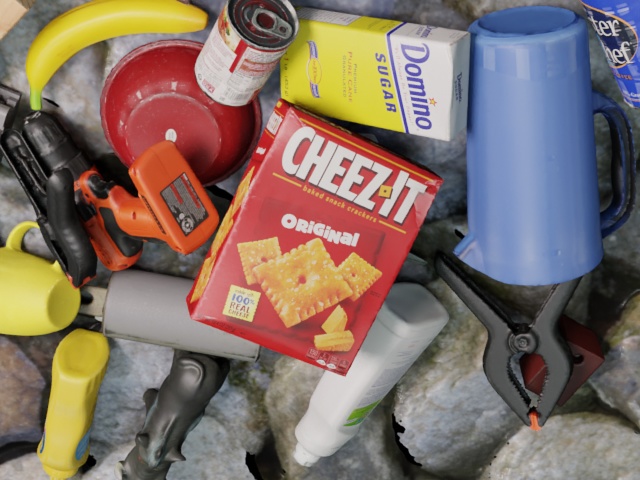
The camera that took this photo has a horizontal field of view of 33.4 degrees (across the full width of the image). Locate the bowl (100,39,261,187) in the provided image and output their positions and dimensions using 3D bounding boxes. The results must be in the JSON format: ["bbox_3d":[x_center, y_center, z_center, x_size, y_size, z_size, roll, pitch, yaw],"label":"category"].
[{"bbox_3d":[-0.139,-0.110,1.040,0.162,0.055,0.162,1,119,1],"label":"bowl"}]

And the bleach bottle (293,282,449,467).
[{"bbox_3d":[0.037,0.158,1.166,0.068,0.102,0.251,48,121,26],"label":"bleach bottle"}]

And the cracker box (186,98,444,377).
[{"bbox_3d":[-0.007,0.001,0.990,0.164,0.072,0.214,23,99,-16],"label":"cracker box"}]

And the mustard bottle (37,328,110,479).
[{"bbox_3d":[-0.280,0.200,1.198,0.058,0.096,0.192,13,119,-7],"label":"mustard bottle"}]

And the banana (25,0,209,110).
[{"bbox_3d":[-0.204,-0.193,1.006,0.198,0.037,0.069,-23,123,14],"label":"banana"}]

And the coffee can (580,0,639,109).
[{"bbox_3d":[0.293,-0.201,0.946,0.103,0.103,0.140,-25,116,15],"label":"coffee can"}]

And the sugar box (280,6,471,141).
[{"bbox_3d":[0.047,-0.153,0.972,0.176,0.048,0.093,15,124,29],"label":"sugar box"}]

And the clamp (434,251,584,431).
[{"bbox_3d":[0.222,0.096,1.116,0.165,0.036,0.210,-13,100,21],"label":"clamp"}]

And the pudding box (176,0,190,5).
[{"bbox_3d":[-0.139,-0.280,0.951,0.090,0.039,0.114,20,118,-10],"label":"pudding box"}]

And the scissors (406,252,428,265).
[{"bbox_3d":[0.007,0.000,1.120,0.201,0.016,0.096,35,117,-17],"label":"scissors"}]

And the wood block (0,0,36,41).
[{"bbox_3d":[-0.355,-0.187,0.982,0.206,0.091,0.090,-40,111,22],"label":"wood block"}]

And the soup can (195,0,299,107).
[{"bbox_3d":[-0.068,-0.174,0.970,0.068,0.068,0.102,25,148,-12],"label":"soup can"}]

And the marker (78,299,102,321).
[{"bbox_3d":[-0.215,0.089,1.176,0.121,0.020,0.020,17,119,-8],"label":"marker"}]

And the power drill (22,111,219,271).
[{"bbox_3d":[-0.194,-0.051,1.025,0.188,0.057,0.184,0,129,49],"label":"power drill"}]

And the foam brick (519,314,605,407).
[{"bbox_3d":[0.264,0.131,1.167,0.053,0.051,0.078,28,117,-14],"label":"foam brick"}]

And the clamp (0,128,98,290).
[{"bbox_3d":[-0.260,-0.028,1.033,0.039,0.120,0.171,-27,140,-23],"label":"clamp"}]

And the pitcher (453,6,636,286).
[{"bbox_3d":[0.208,-0.091,1.005,0.145,0.149,0.243,10,121,31],"label":"pitcher"}]
